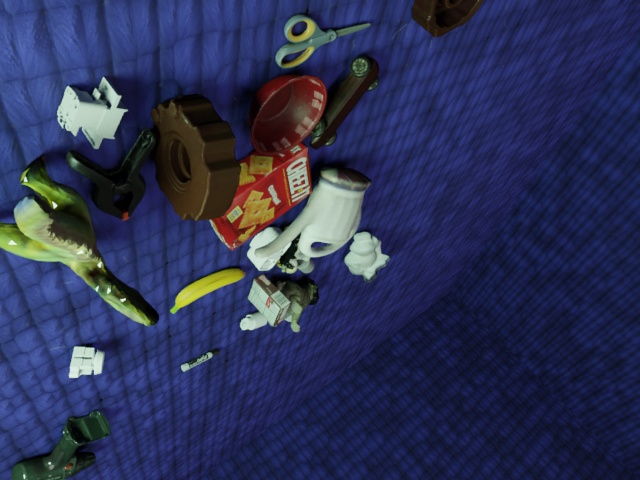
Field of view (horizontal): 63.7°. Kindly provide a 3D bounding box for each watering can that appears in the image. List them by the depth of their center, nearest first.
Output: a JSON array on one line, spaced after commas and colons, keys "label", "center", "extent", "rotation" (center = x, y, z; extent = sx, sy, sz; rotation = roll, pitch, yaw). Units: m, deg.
[{"label": "watering can", "center": [0.004, -0.058, 1.155], "extent": [0.349, 0.105, 0.221], "rotation": [-7, 121, -55]}]

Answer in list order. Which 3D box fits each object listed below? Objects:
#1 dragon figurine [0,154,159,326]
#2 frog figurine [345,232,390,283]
[{"label": "dragon figurine", "center": [-0.284, 0.022, 0.632], "extent": [0.239, 0.412, 0.123], "rotation": [47, 73, -30]}, {"label": "frog figurine", "center": [0.136, 0.037, 1.654], "extent": [0.137, 0.125, 0.157], "rotation": [-35, 121, 2]}]
